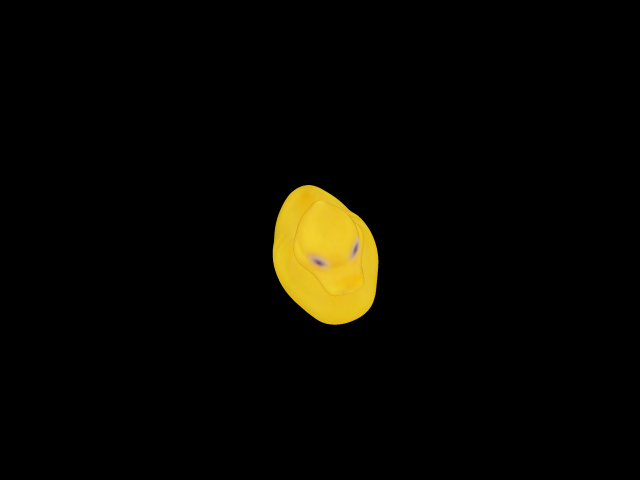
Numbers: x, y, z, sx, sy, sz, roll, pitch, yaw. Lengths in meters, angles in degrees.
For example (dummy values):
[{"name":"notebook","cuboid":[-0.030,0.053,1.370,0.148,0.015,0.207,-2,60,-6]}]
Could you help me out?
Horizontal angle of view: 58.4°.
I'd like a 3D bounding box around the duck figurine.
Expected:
[{"name":"duck figurine","cuboid":[0.004,0.001,0.400,0.077,0.086,0.104,-19,70,-7]}]
